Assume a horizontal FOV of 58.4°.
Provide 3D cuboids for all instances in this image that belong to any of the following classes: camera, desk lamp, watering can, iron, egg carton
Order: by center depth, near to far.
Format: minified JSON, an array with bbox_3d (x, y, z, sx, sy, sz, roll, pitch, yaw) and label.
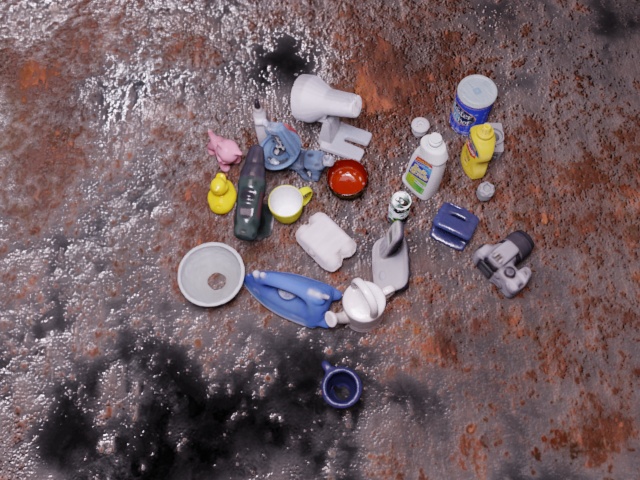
[{"bbox_3d":[0.097,0.152,1.328,0.100,0.194,0.173,37,75,15],"label":"watering can"},{"bbox_3d":[-0.082,0.118,1.376,0.258,0.141,0.119,18,71,9],"label":"iron"},{"bbox_3d":[0.471,0.045,1.404,0.137,0.101,0.143,-37,72,-11],"label":"camera"},{"bbox_3d":[0.013,0.005,1.455,0.107,0.069,0.150,-43,73,-13],"label":"egg carton"},{"bbox_3d":[0.033,-0.327,1.506,0.203,0.213,0.118,21,71,10],"label":"desk lamp"}]

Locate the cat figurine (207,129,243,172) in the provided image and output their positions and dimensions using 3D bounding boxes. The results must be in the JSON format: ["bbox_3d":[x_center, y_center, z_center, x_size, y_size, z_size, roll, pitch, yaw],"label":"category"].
[{"bbox_3d":[-0.260,-0.247,1.538,0.067,0.118,0.127,-38,72,-11],"label":"cat figurine"}]

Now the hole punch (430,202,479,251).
[{"bbox_3d":[0.340,-0.044,1.449,0.108,0.091,0.101,26,72,12],"label":"hole punch"}]

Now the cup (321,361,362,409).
[{"bbox_3d":[0.041,0.333,1.313,0.092,0.095,0.117,-35,71,-11],"label":"cup"}]

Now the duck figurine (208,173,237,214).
[{"bbox_3d":[-0.263,-0.126,1.508,0.077,0.086,0.104,3,69,4],"label":"duck figurine"}]

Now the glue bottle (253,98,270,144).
[{"bbox_3d":[-0.158,-0.322,1.534,0.037,0.173,0.078,-5,68,1],"label":"glue bottle"}]

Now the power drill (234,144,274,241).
[{"bbox_3d":[-0.163,-0.094,1.426,0.075,0.208,0.229,5,69,5],"label":"power drill"}]

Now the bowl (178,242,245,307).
[{"bbox_3d":[-0.264,0.094,1.429,0.167,0.075,0.167,-1,69,2],"label":"bowl"}]

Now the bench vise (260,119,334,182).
[{"bbox_3d":[-0.070,-0.245,1.475,0.207,0.220,0.121,-4,68,1],"label":"bench vise"}]

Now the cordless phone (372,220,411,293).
[{"bbox_3d":[0.175,0.042,1.372,0.094,0.185,0.147,-4,69,1],"label":"cordless phone"}]

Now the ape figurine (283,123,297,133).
[{"bbox_3d":[-0.097,-0.286,1.561,0.076,0.092,0.077,-30,70,-9],"label":"ape figurine"}]
